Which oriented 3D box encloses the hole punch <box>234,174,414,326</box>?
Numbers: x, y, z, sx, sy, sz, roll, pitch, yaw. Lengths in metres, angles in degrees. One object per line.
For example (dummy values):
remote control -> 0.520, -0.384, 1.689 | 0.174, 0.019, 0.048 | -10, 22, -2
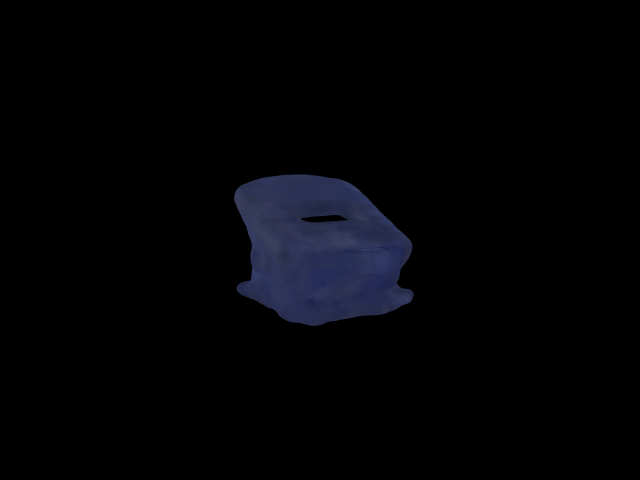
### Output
hole punch -> 0.004, 0.001, 0.400 | 0.109, 0.091, 0.100 | -6, 11, -31
